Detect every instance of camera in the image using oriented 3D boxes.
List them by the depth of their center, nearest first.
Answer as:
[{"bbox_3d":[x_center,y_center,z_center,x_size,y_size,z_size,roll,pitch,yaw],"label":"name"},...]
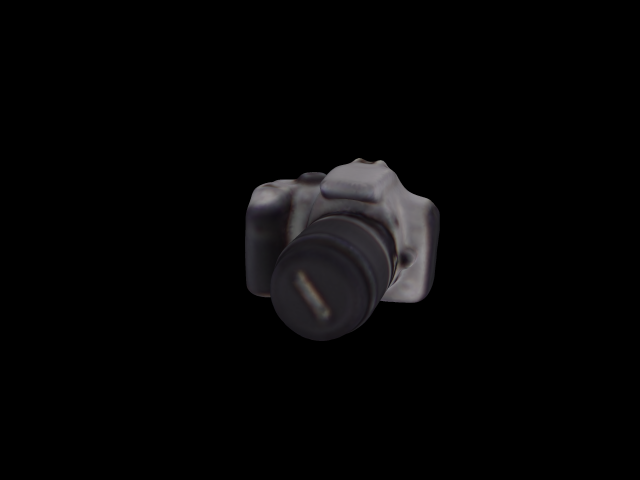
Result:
[{"bbox_3d":[0.004,0.001,0.400,0.142,0.101,0.137,7,21,19],"label":"camera"}]
